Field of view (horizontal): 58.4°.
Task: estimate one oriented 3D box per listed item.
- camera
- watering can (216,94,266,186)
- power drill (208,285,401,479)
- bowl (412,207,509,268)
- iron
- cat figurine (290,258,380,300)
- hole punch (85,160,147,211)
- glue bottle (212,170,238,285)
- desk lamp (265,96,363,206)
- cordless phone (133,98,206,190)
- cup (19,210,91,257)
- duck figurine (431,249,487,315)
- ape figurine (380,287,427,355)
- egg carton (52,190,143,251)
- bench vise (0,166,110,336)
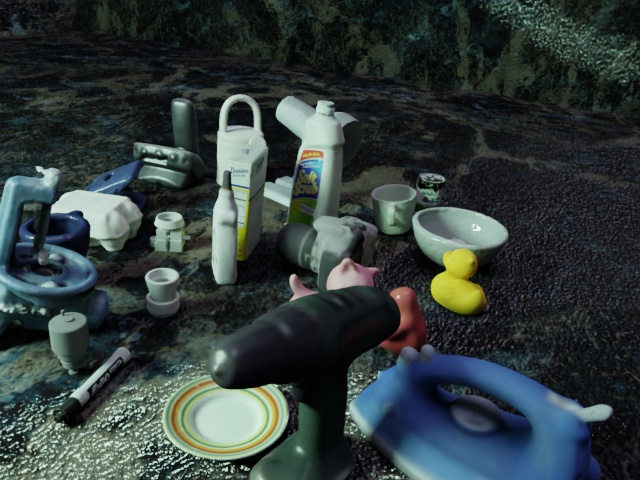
[{"bbox_3d":[0.009,0.003,0.931,0.136,0.101,0.143,17,28,22],"label":"camera"},{"bbox_3d":[-0.165,-0.213,1.231,0.172,0.194,0.101,23,31,32],"label":"watering can"},{"bbox_3d":[-0.010,0.140,0.522,0.075,0.208,0.230,23,30,31],"label":"power drill"},{"bbox_3d":[0.240,0.006,1.007,0.167,0.075,0.167,5,26,-2],"label":"bowl"},{"bbox_3d":[0.147,0.172,0.567,0.257,0.141,0.119,20,29,26],"label":"iron"},{"bbox_3d":[0.018,0.071,0.774,0.128,0.118,0.067,3,26,-6],"label":"cat figurine"},{"bbox_3d":[-0.382,-0.099,1.068,0.101,0.091,0.108,2,26,-7],"label":"hole punch"},{"bbox_3d":[-0.142,-0.023,0.869,0.037,0.173,0.078,-2,27,-16],"label":"glue bottle"},{"bbox_3d":[-0.024,-0.171,1.155,0.202,0.214,0.118,24,31,32],"label":"desk lamp"},{"bbox_3d":[-0.319,-0.213,1.208,0.147,0.185,0.094,10,26,8],"label":"cordless phone"},{"bbox_3d":[-0.373,0.014,0.832,0.091,0.095,0.118,6,26,1],"label":"cup"},{"bbox_3d":[0.219,0.058,0.882,0.078,0.086,0.104,-5,28,-21],"label":"duck figurine"},{"bbox_3d":[0.107,0.103,0.758,0.076,0.092,0.078,23,30,31],"label":"ape figurine"},{"bbox_3d":[-0.381,-0.033,0.957,0.150,0.069,0.107,8,26,4],"label":"egg carton"},{"bbox_3d":[-0.361,0.026,0.666,0.208,0.220,0.121,-14,32,-35],"label":"bench vise"}]
